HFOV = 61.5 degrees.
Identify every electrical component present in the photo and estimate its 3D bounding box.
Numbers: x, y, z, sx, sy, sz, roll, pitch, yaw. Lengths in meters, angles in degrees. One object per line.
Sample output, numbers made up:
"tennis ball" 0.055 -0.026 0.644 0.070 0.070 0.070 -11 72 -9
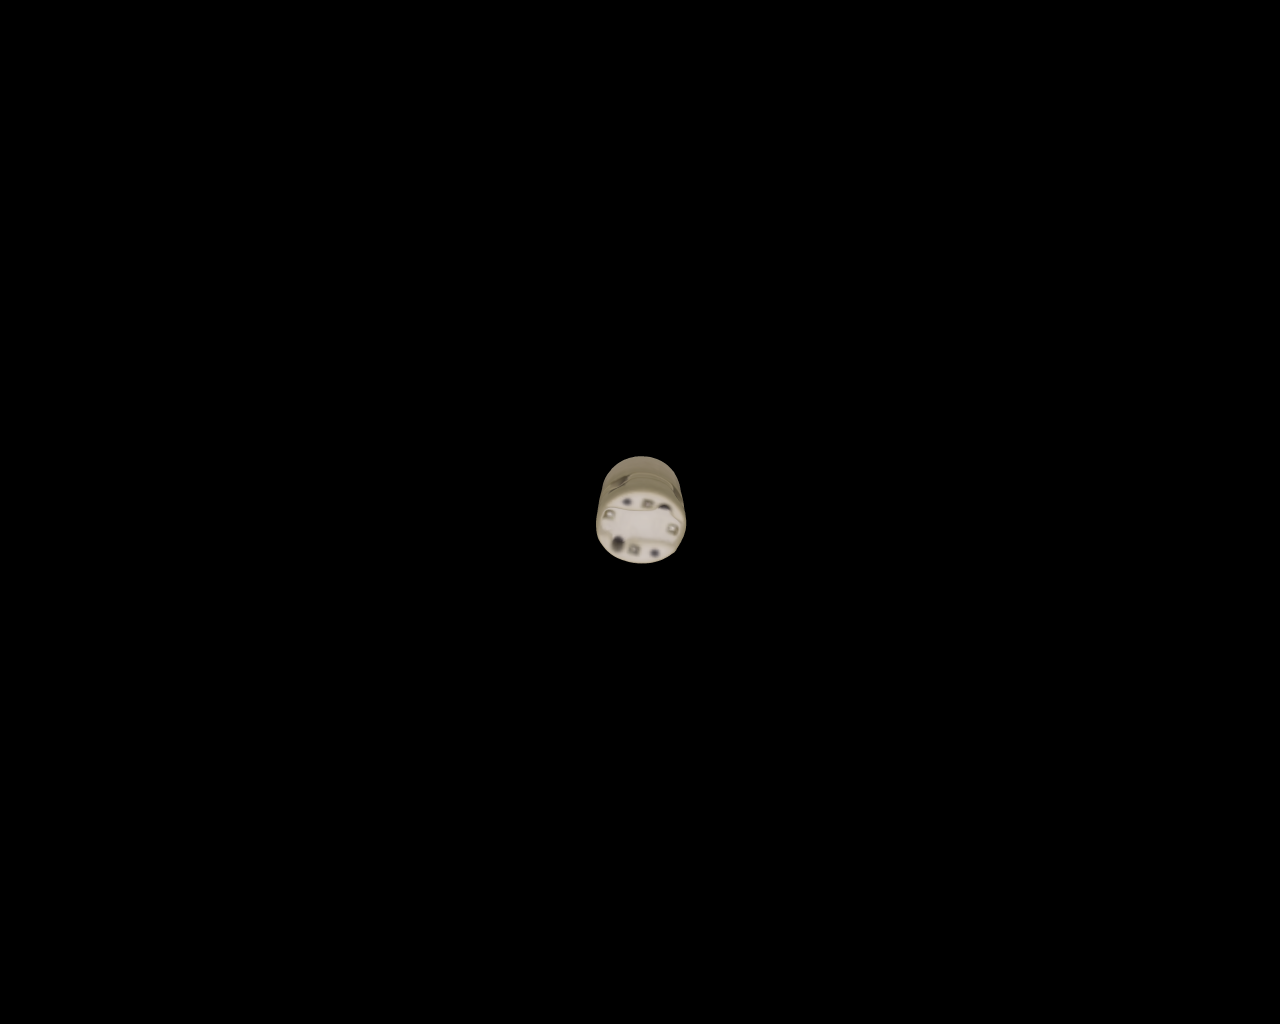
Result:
"electrical component" 0.001 -0.003 0.650 0.055 0.055 0.047 0 32 0
